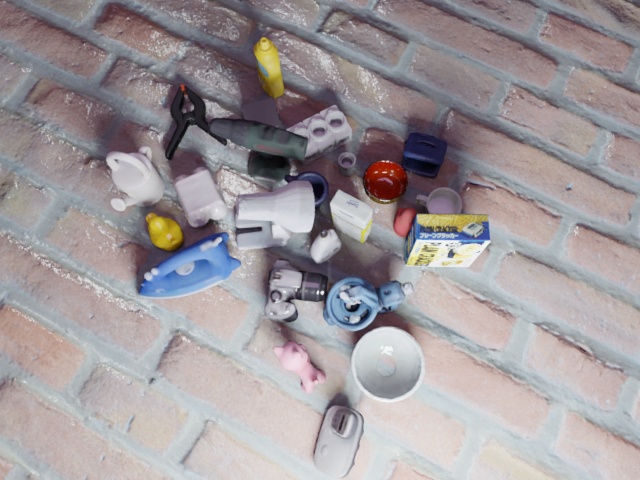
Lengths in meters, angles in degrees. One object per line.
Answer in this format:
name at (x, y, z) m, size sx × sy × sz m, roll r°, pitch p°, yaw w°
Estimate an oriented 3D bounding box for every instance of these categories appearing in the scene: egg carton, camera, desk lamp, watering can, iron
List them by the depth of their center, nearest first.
desk lamp at (-0.110, -0.056, 1.340) m, size 0.203 × 0.213 × 0.118 m, roll -7°, pitch 72°, yaw -1°
camera at (-0.053, 0.120, 1.343) m, size 0.136 × 0.101 × 0.143 m, roll 7°, pitch 73°, yaw 3°
iron at (-0.324, 0.063, 1.344) m, size 0.258 × 0.141 × 0.118 m, roll -25°, pitch 73°, yaw -7°
watering can at (-0.451, -0.153, 1.388) m, size 0.101 × 0.194 × 0.173 m, roll -6°, pitch 72°, yaw -1°
egg carton at (-0.298, -0.108, 1.436) m, size 0.107 × 0.069 × 0.150 m, roll -25°, pitch 74°, yaw -7°

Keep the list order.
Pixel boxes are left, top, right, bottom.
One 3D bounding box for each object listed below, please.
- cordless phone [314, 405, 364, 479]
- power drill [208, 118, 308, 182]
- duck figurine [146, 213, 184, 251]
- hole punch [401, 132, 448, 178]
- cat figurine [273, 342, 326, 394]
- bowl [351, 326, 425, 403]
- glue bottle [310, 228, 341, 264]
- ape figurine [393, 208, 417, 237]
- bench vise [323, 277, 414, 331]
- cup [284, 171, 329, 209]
cordless phone at (0.041, 0.423, 1.200) m, size 0.094 × 0.185 × 0.148 m, roll 13°, pitch 73°, yaw 6°
power drill at (-0.142, -0.220, 1.396) m, size 0.229 × 0.208 × 0.075 m, roll 8°, pitch 73°, yaw 4°
duck figurine at (-0.385, -0.025, 1.402) m, size 0.077 × 0.086 × 0.104 m, roll -43°, pitch 76°, yaw -11°
hole punch at (0.263, -0.226, 1.452) m, size 0.108 × 0.091 × 0.101 m, roll 16°, pitch 73°, yaw 6°
cat figurine at (-0.045, 0.279, 1.283) m, size 0.067 × 0.118 × 0.127 m, roll -40°, pitch 76°, yaw -11°
bowl at (0.152, 0.285, 1.300) m, size 0.167 × 0.075 × 0.167 m, roll 0°, pitch 72°, yaw 1°
glue bottle at (0.012, 0.005, 1.340) m, size 0.078 × 0.173 × 0.037 m, roll -34°, pitch 74°, yaw -9°
ape figurine at (0.215, -0.050, 1.396) m, size 0.076 × 0.092 × 0.077 m, roll -29°, pitch 74°, yaw -8°
bench vise at (0.102, 0.118, 1.278) m, size 0.207 × 0.220 × 0.121 m, roll -33°, pitch 74°, yaw -9°
cup at (-0.035, -0.117, 1.421) m, size 0.117 × 0.095 × 0.092 m, roll 27°, pitch 75°, yaw 9°
